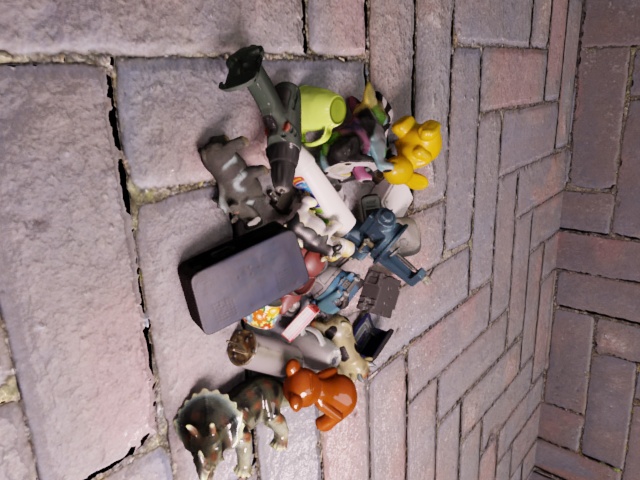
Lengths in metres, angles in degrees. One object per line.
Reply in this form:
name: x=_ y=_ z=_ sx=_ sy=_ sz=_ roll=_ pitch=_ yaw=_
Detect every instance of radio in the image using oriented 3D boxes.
radio: x=-0.140 y=0.065 z=1.000 sx=0.229 sy=0.073 sz=0.130 roll=-27 pitch=120 yaw=-26

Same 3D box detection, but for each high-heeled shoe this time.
high-heeled shoe: x=0.103 y=-0.244 z=1.265 sx=0.249 sy=0.086 sz=0.145 roll=-45 pitch=128 yaw=-40

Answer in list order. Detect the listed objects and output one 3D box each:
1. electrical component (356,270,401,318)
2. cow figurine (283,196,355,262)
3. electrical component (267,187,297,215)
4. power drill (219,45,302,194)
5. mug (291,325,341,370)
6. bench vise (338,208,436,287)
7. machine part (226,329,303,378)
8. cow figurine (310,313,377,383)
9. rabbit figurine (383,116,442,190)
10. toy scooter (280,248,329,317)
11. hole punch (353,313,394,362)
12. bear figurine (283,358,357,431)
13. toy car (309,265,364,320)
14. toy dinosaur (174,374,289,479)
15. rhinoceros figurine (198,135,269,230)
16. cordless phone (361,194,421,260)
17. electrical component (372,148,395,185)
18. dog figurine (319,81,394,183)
electrical component: x=0.168 y=0.150 z=1.471 sx=0.134 sy=0.058 sz=0.115 roll=22 pitch=85 yaw=-51
cow figurine: x=0.000 y=-0.003 z=1.120 sx=0.167 sy=0.068 sz=0.098 roll=41 pitch=55 yaw=-17
electrical component: x=-0.075 y=-0.090 z=1.127 sx=0.094 sy=0.021 sz=0.063 roll=46 pitch=63 yaw=-46
power drill: x=-0.091 y=-0.226 z=0.962 sx=0.207 sy=0.086 sz=0.232 roll=46 pitch=41 yaw=-46
mug: x=-0.006 y=0.249 z=1.239 sx=0.081 sy=0.107 sz=0.109 roll=-28 pitch=123 yaw=-46
bench vise: x=0.155 y=0.033 z=1.270 sx=0.129 sy=0.241 sz=0.223 roll=-46 pitch=174 yaw=-43
machine part: x=-0.111 y=0.241 z=1.129 sx=0.243 sy=0.079 sz=0.079 roll=31 pitch=75 yaw=-51
cow figurine: x=0.061 y=0.267 z=1.312 sx=0.085 sy=0.127 sz=0.194 roll=-39 pitch=126 yaw=-35
rabbit figurine: x=0.208 y=-0.193 z=1.294 sx=0.173 sy=0.122 sz=0.162 roll=-50 pitch=147 yaw=-27
toy scooter: x=-0.058 y=0.067 z=1.153 sx=0.135 sy=0.075 sz=0.184 roll=44 pitch=70 yaw=-46
hole punch: x=0.124 y=0.271 z=1.438 sx=0.142 sy=0.092 sz=0.115 roll=-54 pitch=172 yaw=-31
bear figurine: x=-0.018 y=0.328 z=1.134 sx=0.195 sy=0.132 sz=0.120 roll=18 pitch=48 yaw=-39
toy car: x=0.025 y=0.109 z=1.236 sx=0.103 sy=0.161 sz=0.109 roll=40 pitch=66 yaw=0
toy dinosaur: x=-0.141 y=0.349 z=1.098 sx=0.405 sy=0.131 sz=0.192 roll=-26 pitch=121 yaw=-53
rhinoceros figurine: x=-0.152 y=-0.103 z=0.985 sx=0.112 sy=0.073 sz=0.190 roll=-52 pitch=135 yaw=-31
cordless phone: x=0.176 y=-0.044 z=1.354 sx=0.089 sy=0.147 sz=0.184 roll=-86 pitch=166 yaw=-55
electrical component: x=0.160 y=-0.186 z=1.365 sx=0.045 sy=0.078 sz=0.102 roll=42 pitch=65 yaw=-5
dog figurine: x=0.079 y=-0.242 z=1.182 sx=0.191 sy=0.108 sz=0.219 roll=7 pitch=69 yaw=-31
